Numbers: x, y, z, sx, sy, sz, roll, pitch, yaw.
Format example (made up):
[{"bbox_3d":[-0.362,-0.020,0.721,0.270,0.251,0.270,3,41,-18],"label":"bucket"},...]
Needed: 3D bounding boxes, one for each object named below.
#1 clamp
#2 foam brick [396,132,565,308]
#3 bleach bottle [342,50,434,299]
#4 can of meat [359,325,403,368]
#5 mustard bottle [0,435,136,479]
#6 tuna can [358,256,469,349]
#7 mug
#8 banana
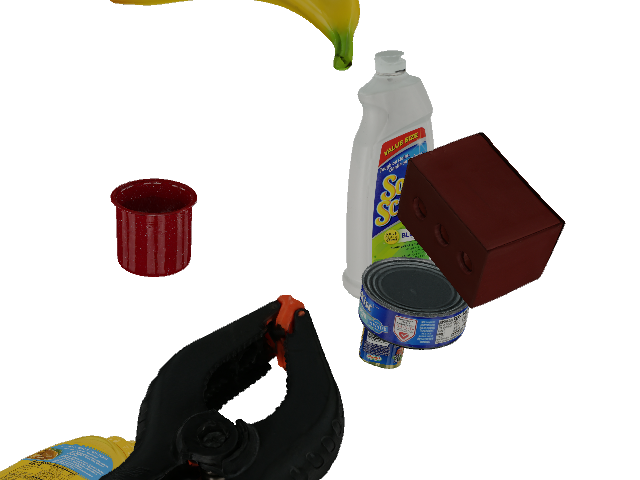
[{"bbox_3d":[-0.031,0.090,0.389,0.120,0.039,0.171,24,49,17],"label":"clamp"},{"bbox_3d":[0.088,-0.012,0.598,0.051,0.078,0.053,-22,-34,-23],"label":"foam brick"},{"bbox_3d":[0.069,-0.068,1.103,0.102,0.251,0.068,-10,22,-16],"label":"bleach bottle"},{"bbox_3d":[0.081,0.093,1.279,0.057,0.084,0.102,12,26,7],"label":"can of meat"},{"bbox_3d":[-0.209,0.201,0.853,0.096,0.058,0.191,7,15,29],"label":"mustard bottle"},{"bbox_3d":[0.072,0.048,0.825,0.086,0.034,0.086,5,28,-3],"label":"tuna can"},{"bbox_3d":[-0.189,-0.018,1.180,0.093,0.081,0.117,-14,32,-31],"label":"mug"},{"bbox_3d":[-0.048,-0.158,0.660,0.198,0.069,0.037,21,-33,32],"label":"banana"}]
